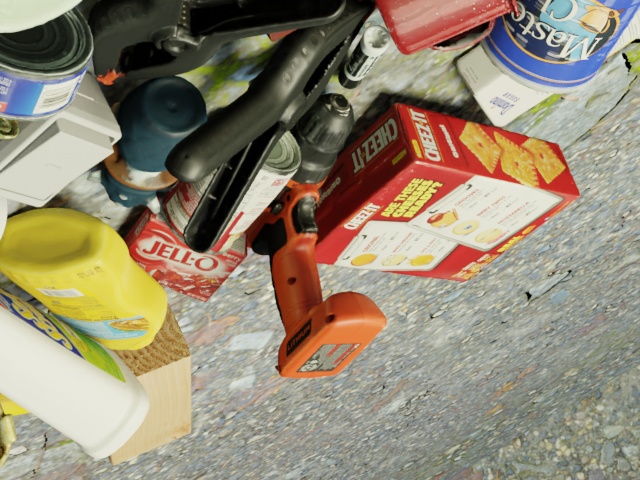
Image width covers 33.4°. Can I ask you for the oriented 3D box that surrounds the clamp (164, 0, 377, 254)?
[{"bbox_3d":[-0.034,-0.086,0.724,0.209,0.036,0.165,-52,173,-22],"label":"clamp"}]

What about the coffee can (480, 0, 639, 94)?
[{"bbox_3d":[0.188,-0.191,0.782,0.102,0.103,0.140,-17,153,-26],"label":"coffee can"}]

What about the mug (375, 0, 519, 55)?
[{"bbox_3d":[0.080,-0.169,0.713,0.081,0.093,0.117,-23,146,12],"label":"mug"}]

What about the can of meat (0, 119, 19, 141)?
[{"bbox_3d":[-0.239,-0.067,0.608,0.084,0.057,0.102,-35,155,17],"label":"can of meat"}]

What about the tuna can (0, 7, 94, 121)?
[{"bbox_3d":[-0.167,-0.106,0.574,0.085,0.086,0.034,-7,146,-41],"label":"tuna can"}]

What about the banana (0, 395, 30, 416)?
[{"bbox_3d":[-0.320,0.155,0.991,0.197,0.037,0.070,-11,168,-33],"label":"banana"}]

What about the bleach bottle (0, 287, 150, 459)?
[{"bbox_3d":[-0.234,0.068,0.763,0.068,0.103,0.250,-48,136,-3],"label":"bleach bottle"}]

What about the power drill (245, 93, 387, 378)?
[{"bbox_3d":[-0.006,0.001,0.847,0.057,0.188,0.185,2,146,-27],"label":"power drill"}]

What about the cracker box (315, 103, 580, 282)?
[{"bbox_3d":[0.104,-0.038,0.978,0.213,0.072,0.164,9,144,-38],"label":"cracker box"}]

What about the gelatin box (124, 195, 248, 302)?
[{"bbox_3d":[-0.115,0.009,0.884,0.089,0.030,0.073,23,134,-23],"label":"gelatin box"}]

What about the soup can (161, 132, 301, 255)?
[{"bbox_3d":[-0.069,-0.045,0.827,0.068,0.068,0.102,-3,145,-46],"label":"soup can"}]

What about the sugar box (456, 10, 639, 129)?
[{"bbox_3d":[0.207,-0.172,0.916,0.176,0.048,0.093,-31,157,12],"label":"sugar box"}]

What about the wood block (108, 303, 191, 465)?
[{"bbox_3d":[-0.181,0.130,1.026,0.090,0.090,0.206,-22,156,-17],"label":"wood block"}]

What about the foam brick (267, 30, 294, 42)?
[{"bbox_3d":[-0.026,-0.170,0.648,0.053,0.051,0.078,-29,156,-3],"label":"foam brick"}]

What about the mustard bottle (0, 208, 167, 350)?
[{"bbox_3d":[-0.175,0.042,0.848,0.096,0.058,0.191,0,153,15],"label":"mustard bottle"}]

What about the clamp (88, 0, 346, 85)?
[{"bbox_3d":[-0.085,-0.131,0.606,0.172,0.039,0.120,-15,153,35],"label":"clamp"}]

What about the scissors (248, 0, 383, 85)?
[{"bbox_3d":[0.046,-0.161,0.793,0.202,0.016,0.096,-36,156,15],"label":"scissors"}]

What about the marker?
[{"bbox_3d":[0.030,-0.131,0.778,0.020,0.020,0.121,-26,179,-9],"label":"marker"}]
